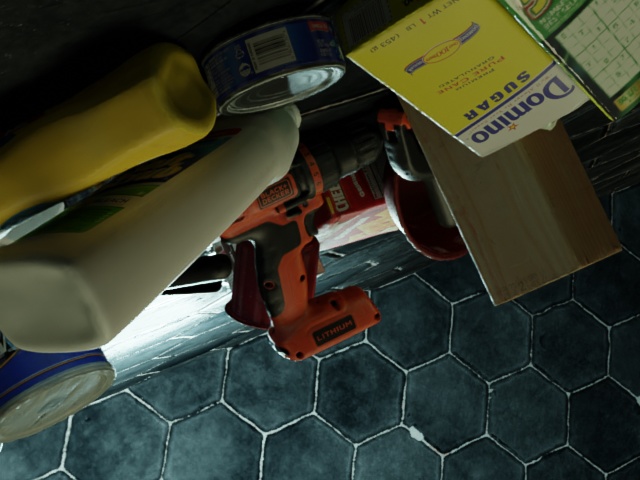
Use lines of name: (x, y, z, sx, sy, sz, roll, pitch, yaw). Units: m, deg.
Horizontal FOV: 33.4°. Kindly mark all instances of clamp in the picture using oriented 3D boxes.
clamp: (-0.185, 0.042, 1.036, 0.209, 0.036, 0.165, -5, 172, -16)
clamp: (0.104, -0.077, 0.999, 0.039, 0.120, 0.171, 5, 177, 38)

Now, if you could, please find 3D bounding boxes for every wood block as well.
wood block: (0.160, -0.061, 0.909, 0.090, 0.206, 0.090, -30, 170, 40)

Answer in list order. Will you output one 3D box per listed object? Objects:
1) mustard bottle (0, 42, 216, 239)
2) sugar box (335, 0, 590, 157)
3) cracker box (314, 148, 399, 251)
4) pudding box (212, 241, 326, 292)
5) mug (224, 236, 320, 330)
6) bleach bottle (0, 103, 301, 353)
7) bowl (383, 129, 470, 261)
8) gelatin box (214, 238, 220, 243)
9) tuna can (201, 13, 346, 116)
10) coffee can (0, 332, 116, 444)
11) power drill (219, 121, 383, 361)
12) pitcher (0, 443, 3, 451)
mustard bottle: (-0.156, -0.046, 0.610, 0.192, 0.058, 0.096, -25, -166, 14)
sugar box: (0.098, -0.119, 0.695, 0.093, 0.048, 0.176, -28, 145, 28)
cracker box: (0.039, -0.043, 1.177, 0.213, 0.072, 0.164, -17, 169, -37)
pudding box: (-0.060, 0.016, 1.218, 0.113, 0.090, 0.039, -17, 168, -38)
mug: (-0.038, 0.032, 1.055, 0.093, 0.081, 0.117, 17, -159, 30)
bleach bottle: (-0.094, -0.026, 0.680, 0.103, 0.068, 0.250, -5, -153, 38)
bowl: (0.116, -0.062, 1.089, 0.161, 0.162, 0.055, -18, -162, -37)
gelatin box: (-0.139, -0.003, 1.070, 0.089, 0.030, 0.073, -23, 172, 1)
tuna can: (-0.028, -0.107, 0.659, 0.086, 0.034, 0.086, -18, 175, -2)
coffee can: (-0.228, 0.064, 0.790, 0.102, 0.140, 0.103, -29, 165, -9)
power drill: (-0.006, 0.001, 0.969, 0.184, 0.187, 0.057, -24, -158, -14)
pitcher: (-0.367, 0.156, 1.012, 0.243, 0.145, 0.149, -23, 168, 12)
